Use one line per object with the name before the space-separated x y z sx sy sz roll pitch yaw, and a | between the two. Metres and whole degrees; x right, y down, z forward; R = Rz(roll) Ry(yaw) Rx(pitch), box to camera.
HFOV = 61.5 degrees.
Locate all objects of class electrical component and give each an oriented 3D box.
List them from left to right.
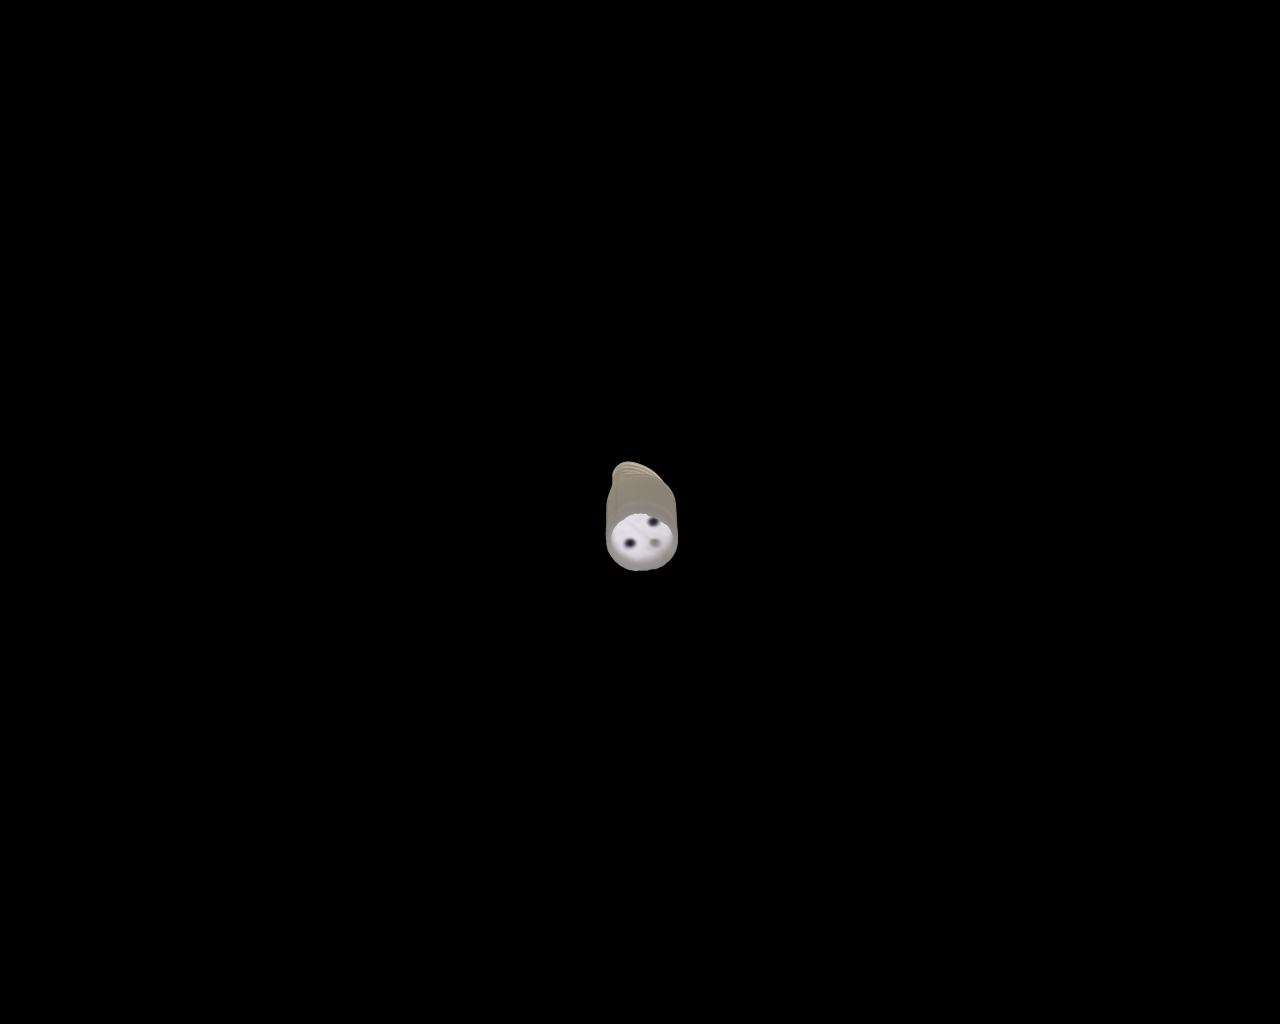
electrical component | 0.001 -0.003 0.650 0.043 0.043 0.081 0 32 0
